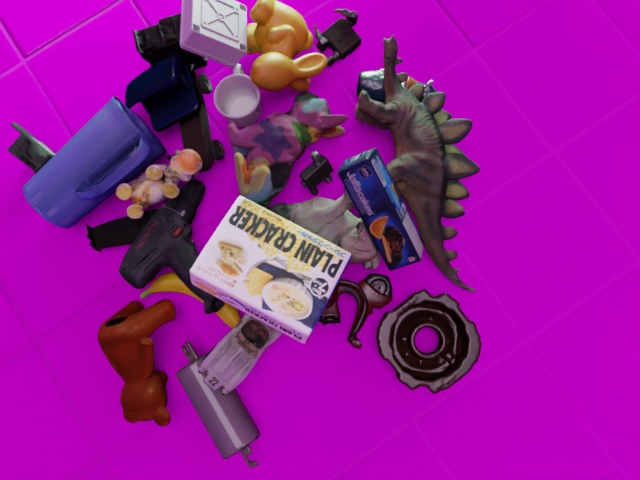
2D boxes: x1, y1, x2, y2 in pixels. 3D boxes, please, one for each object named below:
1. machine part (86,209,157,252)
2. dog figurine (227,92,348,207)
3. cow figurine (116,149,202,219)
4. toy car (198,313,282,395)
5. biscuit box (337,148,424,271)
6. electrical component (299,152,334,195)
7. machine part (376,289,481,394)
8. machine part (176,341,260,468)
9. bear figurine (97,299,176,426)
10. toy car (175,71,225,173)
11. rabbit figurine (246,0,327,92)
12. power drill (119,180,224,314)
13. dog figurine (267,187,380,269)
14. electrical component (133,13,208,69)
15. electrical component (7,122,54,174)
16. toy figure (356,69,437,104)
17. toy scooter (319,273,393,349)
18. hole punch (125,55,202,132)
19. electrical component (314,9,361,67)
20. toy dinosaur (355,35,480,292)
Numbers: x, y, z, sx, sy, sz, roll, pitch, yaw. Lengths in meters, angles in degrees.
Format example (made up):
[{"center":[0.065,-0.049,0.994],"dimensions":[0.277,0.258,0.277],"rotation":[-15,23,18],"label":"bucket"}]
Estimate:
[{"center":[-0.366,-0.013,1.008],"dimensions":[0.139,0.039,0.084],"rotation":[-9,86,0],"label":"machine part"},{"center":[-0.052,-0.169,0.982],"dimensions":[0.219,0.108,0.191],"rotation":[-12,80,-2],"label":"dog figurine"},{"center":[-0.279,-0.110,0.974],"dimensions":[0.167,0.098,0.068],"rotation":[-29,105,9],"label":"cow figurine"},{"center":[-0.124,0.173,0.930],"dimensions":[0.073,0.056,0.202],"rotation":[45,62,-7],"label":"toy car"},{"center":[0.104,-0.050,0.896],"dimensions":[0.063,0.059,0.202],"rotation":[-21,110,26],"label":"biscuit box"},{"center":[-0.008,-0.121,0.979],"dimensions":[0.063,0.094,0.021],"rotation":[-42,61,-5],"label":"electrical component"},{"center":[0.188,0.176,0.944],"dimensions":[0.179,0.056,0.179],"rotation":[0,82,1],"label":"machine part"},{"center":[-0.177,0.285,0.935],"dimensions":[0.079,0.079,0.243],"rotation":[-32,83,-2],"label":"machine part"},{"center":[-0.305,0.217,0.943],"dimensions":[0.120,0.132,0.195],"rotation":[-10,108,32],"label":"bear figurine"},{"center":[-0.238,-0.224,1.023],"dimensions":[0.089,0.053,0.202],"rotation":[-16,77,18],"label":"toy car"},{"center":[-0.077,-0.335,0.995],"dimensions":[0.162,0.122,0.173],"rotation":[26,52,-24],"label":"rabbit figurine"},{"center":[-0.223,0.016,0.955],"dimensions":[0.207,0.086,0.232],"rotation":[37,66,7],"label":"power drill"},{"center":[-0.002,-0.005,0.969],"dimensions":[0.191,0.121,0.172],"rotation":[-22,79,14],"label":"dog figurine"},{"center":[-0.269,-0.367,1.016],"dimensions":[0.134,0.115,0.058],"rotation":[-16,83,2],"label":"electrical component"},{"center":[-0.549,-0.169,1.020],"dimensions":[0.119,0.075,0.048],"rotation":[38,85,3],"label":"electrical component"},{"center":[0.147,-0.283,1.012],"dimensions":[0.155,0.064,0.058],"rotation":[10,44,-1],"label":"toy figure"},{"center":[0.034,0.118,0.952],"dimensions":[0.184,0.075,0.135],"rotation":[9,83,0],"label":"toy scooter"},{"center":[-0.290,-0.278,0.974],"dimensions":[0.142,0.092,0.116],"rotation":[-27,64,14],"label":"hole punch"},{"center":[0.035,-0.396,1.040],"dimensions":[0.102,0.045,0.078],"rotation":[-34,80,-2],"label":"electrical component"},{"center":[0.178,-0.128,0.959],"dimensions":[0.199,0.105,0.470],"rotation":[-9,95,1],"label":"toy dinosaur"}]
